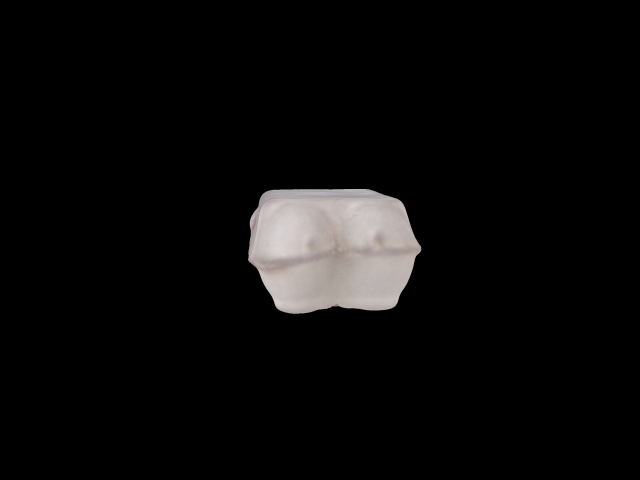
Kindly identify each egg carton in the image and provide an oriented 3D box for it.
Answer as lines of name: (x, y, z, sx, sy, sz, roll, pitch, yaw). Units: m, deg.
egg carton: (0.004, 0.001, 0.400, 0.107, 0.069, 0.150, -1, 9, -7)
